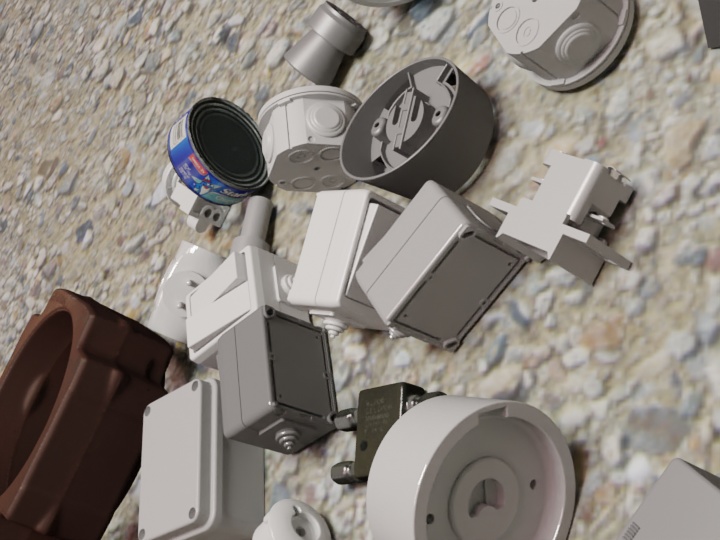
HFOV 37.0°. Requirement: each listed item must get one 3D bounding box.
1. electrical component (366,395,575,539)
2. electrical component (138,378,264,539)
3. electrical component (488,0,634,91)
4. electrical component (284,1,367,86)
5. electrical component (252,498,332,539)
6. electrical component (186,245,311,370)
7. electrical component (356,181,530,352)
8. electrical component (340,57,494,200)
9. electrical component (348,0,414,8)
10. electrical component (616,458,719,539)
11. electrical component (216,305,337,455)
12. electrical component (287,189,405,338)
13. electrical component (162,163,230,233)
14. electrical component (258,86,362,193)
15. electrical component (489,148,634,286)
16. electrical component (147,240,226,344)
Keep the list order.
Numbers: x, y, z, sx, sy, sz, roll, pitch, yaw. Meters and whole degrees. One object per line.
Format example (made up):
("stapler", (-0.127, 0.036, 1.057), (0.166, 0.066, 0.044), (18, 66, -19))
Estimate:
("electrical component", (0.054, 0.117, 0.567), (0.060, 0.108, 0.108), (7, 77, 56))
("electrical component", (-0.116, 0.143, 0.782), (0.078, 0.057, 0.113), (-29, 52, 37))
("electrical component", (0.124, -0.156, 0.666), (0.080, 0.051, 0.080), (-24, 54, 39))
("electrical component", (-0.027, -0.178, 0.853), (0.055, 0.045, 0.045), (-52, 41, 16))
("electrical component", (-0.052, 0.183, 0.701), (0.062, 0.048, 0.048), (-48, 42, 31))
("electrical component", (-0.083, 0.028, 0.799), (0.096, 0.061, 0.061), (-36, 47, 32))
("electrical component", (0.044, 0.001, 0.668), (0.096, 0.062, 0.061), (-52, 41, 17))
("electrical component", (0.038, -0.095, 0.721), (0.099, 0.064, 0.099), (-24, 54, 39))
("electrical component", (0.021, -0.240, 0.784), (0.108, 0.108, 0.060), (-36, 54, 32))
("electrical component", (0.157, 0.144, 0.479), (0.099, 0.048, 0.100), (-57, 37, 7))
("electrical component", (-0.059, 0.084, 0.744), (0.061, 0.062, 0.096), (-35, 48, 33))
("electrical component", (0.000, 0.000, 0.719), (0.061, 0.062, 0.096), (2, 73, 49))
("electrical component", (-0.139, -0.071, 0.926), (0.055, 0.048, 0.066), (31, 96, 43))
("electrical component", (-0.034, -0.096, 0.793), (0.080, 0.080, 0.051), (-28, 57, 37))
("electrical component", (0.119, -0.033, 0.616), (0.081, 0.042, 0.063), (29, 92, 51))
("electrical component", (-0.139, 0.019, 0.865), (0.079, 0.044, 0.077), (-179, 112, -85))
